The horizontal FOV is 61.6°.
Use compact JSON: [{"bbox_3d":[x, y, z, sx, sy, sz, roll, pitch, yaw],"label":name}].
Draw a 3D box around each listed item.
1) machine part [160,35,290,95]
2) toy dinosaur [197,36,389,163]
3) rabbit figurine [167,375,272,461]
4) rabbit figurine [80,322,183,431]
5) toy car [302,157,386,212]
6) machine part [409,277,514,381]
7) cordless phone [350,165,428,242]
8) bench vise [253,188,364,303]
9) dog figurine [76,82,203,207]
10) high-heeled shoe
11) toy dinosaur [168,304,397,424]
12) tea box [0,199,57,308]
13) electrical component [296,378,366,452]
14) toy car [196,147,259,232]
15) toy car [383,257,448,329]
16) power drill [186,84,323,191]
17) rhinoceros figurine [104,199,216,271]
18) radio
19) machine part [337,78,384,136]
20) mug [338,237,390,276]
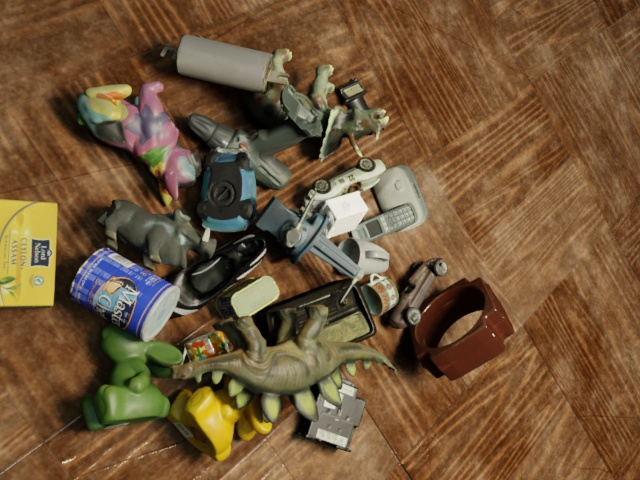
[{"bbox_3d":[-0.177,-0.329,1.010,0.243,0.079,0.079,13,73,2],"label":"machine part"},{"bbox_3d":[-0.067,-0.279,1.118,0.405,0.131,0.192,9,77,-18],"label":"toy dinosaur"},{"bbox_3d":[-0.159,0.292,0.962,0.162,0.122,0.173,44,45,-7],"label":"rabbit figurine"},{"bbox_3d":[-0.312,0.214,0.895,0.159,0.121,0.170,-1,66,-32],"label":"rabbit figurine"},{"bbox_3d":[0.051,-0.116,1.153,0.202,0.073,0.056,-28,74,-20],"label":"toy car"},{"bbox_3d":[0.299,0.188,1.154,0.201,0.201,0.087,-35,110,16],"label":"machine part"},{"bbox_3d":[0.139,-0.076,1.214,0.184,0.089,0.146,-23,92,-11],"label":"cordless phone"},{"bbox_3d":[-0.009,0.006,1.029,0.240,0.224,0.129,37,83,-9],"label":"bench vise"},{"bbox_3d":[-0.318,-0.165,0.967,0.191,0.108,0.219,-16,91,-30],"label":"dog figurine"},{"bbox_3d":[-0.202,0.069,0.959,0.249,0.145,0.086,-38,98,-30],"label":"high-heeled shoe"},{"bbox_3d":[-0.038,0.218,0.963,0.471,0.105,0.198,-2,85,-34],"label":"toy dinosaur"},{"bbox_3d":[-0.479,0.025,0.865,0.098,0.068,0.169,1,79,-27],"label":"tea box"},{"bbox_3d":[0.026,0.343,1.079,0.115,0.058,0.134,29,68,-23],"label":"electrical component"},{"bbox_3d":[-0.172,-0.093,1.030,0.109,0.103,0.161,0,87,5],"label":"toy car"},{"bbox_3d":[0.213,0.112,1.203,0.053,0.089,0.202,43,65,-18],"label":"toy car"},{"bbox_3d":[-0.115,-0.204,1.029,0.232,0.207,0.086,41,32,-27],"label":"power drill"},{"bbox_3d":[-0.275,-0.007,0.922,0.190,0.073,0.112,22,63,-9],"label":"rhinoceros figurine"},{"bbox_3d":[-0.009,0.168,1.084,0.229,0.073,0.131,-18,89,-30],"label":"radio"},{"bbox_3d":[0.097,-0.305,1.252,0.084,0.039,0.138,-38,97,-37],"label":"machine part"},{"bbox_3d":[0.105,0.038,1.156,0.107,0.110,0.081,10,70,-40],"label":"mug"}]
